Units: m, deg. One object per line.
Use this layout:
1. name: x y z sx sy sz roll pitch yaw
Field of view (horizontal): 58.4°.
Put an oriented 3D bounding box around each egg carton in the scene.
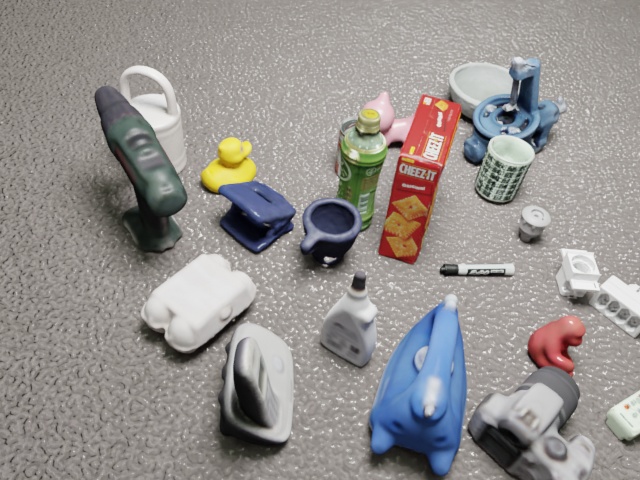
1. egg carton: -0.168 0.088 0.810 0.107 0.069 0.150 32 53 21

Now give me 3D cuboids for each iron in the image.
1. iron: 0.147 0.154 0.739 0.118 0.141 0.258 16 49 8

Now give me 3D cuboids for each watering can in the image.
1. watering can: -0.285 -0.199 0.968 0.101 0.194 0.172 -4 49 -9

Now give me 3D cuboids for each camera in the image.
1. camera: 0.284 0.227 0.717 0.137 0.101 0.142 -34 60 -30

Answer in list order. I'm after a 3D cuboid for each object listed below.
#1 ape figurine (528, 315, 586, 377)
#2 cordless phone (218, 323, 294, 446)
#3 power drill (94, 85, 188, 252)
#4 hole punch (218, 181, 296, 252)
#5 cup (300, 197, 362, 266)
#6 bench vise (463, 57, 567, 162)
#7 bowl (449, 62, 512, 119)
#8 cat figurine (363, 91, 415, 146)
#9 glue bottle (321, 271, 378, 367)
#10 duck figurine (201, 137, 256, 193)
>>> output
1. ape figurine: 0.340 0.142 0.806 0.076 0.092 0.078 31 53 20
2. cordless phone: -0.075 0.150 0.688 0.094 0.185 0.147 1 48 -5
3. power drill: -0.269 -0.092 0.865 0.076 0.208 0.229 -26 56 -26
4. hole punch: -0.102 -0.055 0.929 0.108 0.091 0.101 36 54 24
5. cup: 0.008 0.003 0.888 0.091 0.095 0.118 31 52 20
6. bench vise: 0.377 -0.259 1.079 0.208 0.220 0.121 -32 59 -30
7. bowl: 0.347 -0.300 1.209 0.167 0.075 0.167 3 48 -3
8. cat figurine: 0.130 -0.225 1.089 0.128 0.118 0.067 -2 49 -8
9. glue bottle: 0.044 0.098 0.755 0.078 0.173 0.037 29 52 19
10. duck figurine: -0.160 -0.137 0.999 0.105 0.086 0.077 -29 57 -28
